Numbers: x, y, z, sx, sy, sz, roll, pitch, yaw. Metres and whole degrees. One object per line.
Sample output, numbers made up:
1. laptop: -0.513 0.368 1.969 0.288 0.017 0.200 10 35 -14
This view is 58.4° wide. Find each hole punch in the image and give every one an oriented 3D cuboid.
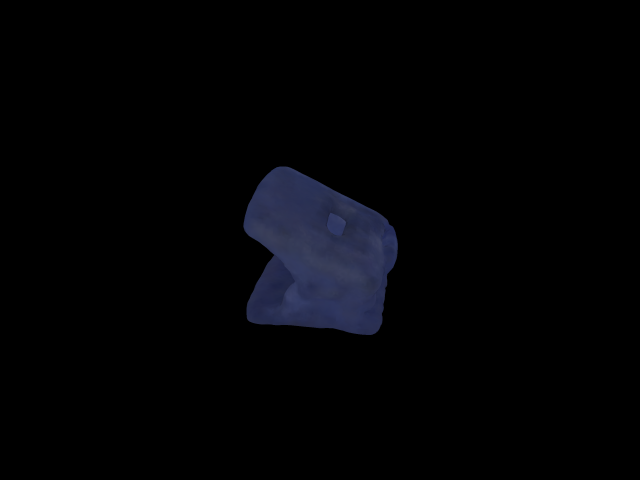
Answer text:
1. hole punch: 0.004 0.001 0.400 0.101 0.091 0.108 4 28 7
